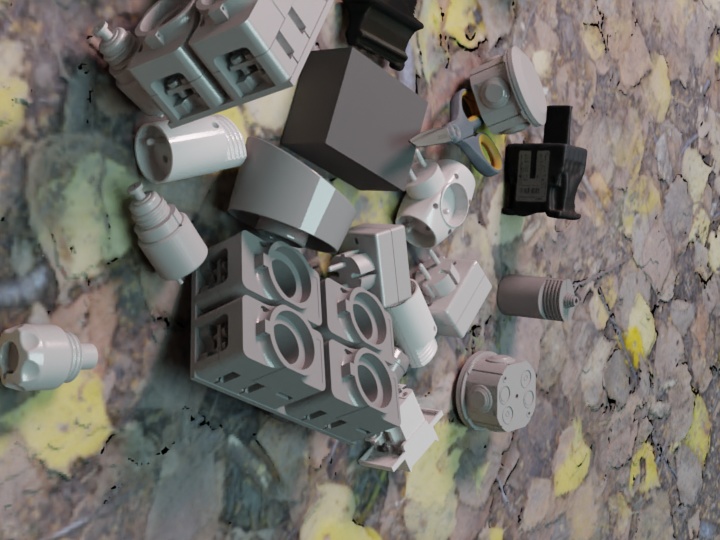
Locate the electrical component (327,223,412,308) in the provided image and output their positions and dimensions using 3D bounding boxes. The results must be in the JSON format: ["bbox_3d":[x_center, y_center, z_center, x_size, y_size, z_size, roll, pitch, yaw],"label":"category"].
[{"bbox_3d":[0.000,0.000,0.918,0.077,0.047,0.065,-19,108,-45],"label":"electrical component"}]

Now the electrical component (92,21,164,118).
[{"bbox_3d":[-0.153,-0.140,0.740,0.078,0.040,0.040,45,61,-40],"label":"electrical component"}]

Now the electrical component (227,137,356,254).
[{"bbox_3d":[-0.051,-0.053,0.822,0.099,0.099,0.064,28,79,-46],"label":"electrical component"}]

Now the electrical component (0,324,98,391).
[{"bbox_3d":[-0.202,0.057,0.704,0.062,0.043,0.043,4,91,-49],"label":"electrical component"}]

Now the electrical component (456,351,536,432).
[{"bbox_3d":[0.137,0.123,1.078,0.080,0.051,0.080,-6,98,-47],"label":"electrical component"}]

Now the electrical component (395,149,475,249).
[{"bbox_3d":[0.062,-0.074,0.981,0.077,0.044,0.079,-54,130,-29],"label":"electrical component"}]

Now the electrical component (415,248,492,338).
[{"bbox_3d":[0.076,0.013,1.003,0.065,0.047,0.076,-57,131,-27],"label":"electrical component"}]

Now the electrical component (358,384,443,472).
[{"bbox_3d":[0.033,0.141,0.972,0.081,0.042,0.063,-43,122,-37],"label":"electrical component"}]

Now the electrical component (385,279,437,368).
[{"bbox_3d":[0.046,0.052,0.977,0.043,0.043,0.081,-48,127,-34],"label":"electrical component"}]

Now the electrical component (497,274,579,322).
[{"bbox_3d":[0.186,0.029,1.100,0.043,0.081,0.043,-6,98,-47],"label":"electrical component"}]

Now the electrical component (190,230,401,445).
[{"bbox_3d":[-0.043,0.055,0.835,0.186,0.060,0.105,31,45,-45],"label":"electrical component"}]

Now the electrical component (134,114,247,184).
[{"bbox_3d":[-0.118,-0.090,0.782,0.081,0.043,0.043,-18,107,-45],"label":"electrical component"}]

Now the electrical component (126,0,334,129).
[{"bbox_3d":[-0.076,-0.192,0.737,0.060,0.105,0.186,52,40,-34],"label":"electrical component"}]

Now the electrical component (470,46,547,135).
[{"bbox_3d":[0.145,-0.170,1.038,0.080,0.051,0.080,45,35,-44],"label":"electrical component"}]

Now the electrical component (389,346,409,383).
[{"bbox_3d":[0.017,0.097,0.956,0.061,0.035,0.035,-57,131,-23],"label":"electrical component"}]

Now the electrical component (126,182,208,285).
[{"bbox_3d":[-0.141,-0.028,0.765,0.040,0.040,0.078,-51,128,-32],"label":"electrical component"}]
